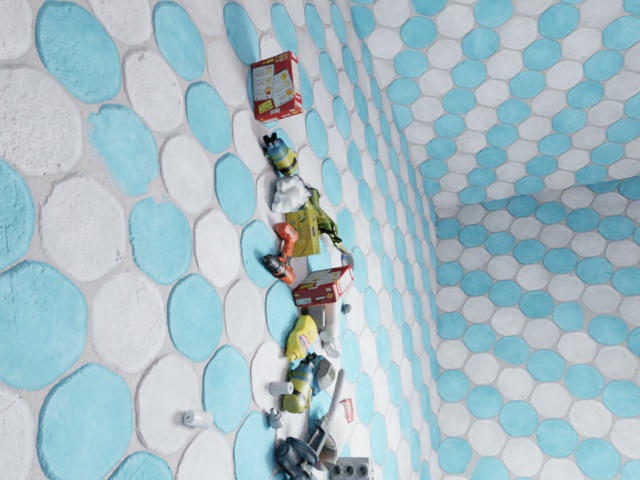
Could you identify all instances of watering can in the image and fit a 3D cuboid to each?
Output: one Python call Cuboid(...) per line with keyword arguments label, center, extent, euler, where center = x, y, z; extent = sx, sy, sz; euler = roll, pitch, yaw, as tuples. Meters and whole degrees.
Cuboid(label="watering can", center=(0.039, 0.644, 1.794), extent=(0.227, 0.104, 0.343), euler=(-35, 129, -66))

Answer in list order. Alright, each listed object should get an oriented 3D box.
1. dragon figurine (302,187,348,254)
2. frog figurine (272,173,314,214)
Cuboid(label="dragon figurine", center=(0.006, -0.104, 2.072), extent=(0.404, 0.121, 0.247), euler=(39, 38, -57))
Cuboid(label="frog figurine", center=(-0.120, -0.151, 1.836), extent=(0.161, 0.124, 0.134), euler=(-47, 143, -17))
